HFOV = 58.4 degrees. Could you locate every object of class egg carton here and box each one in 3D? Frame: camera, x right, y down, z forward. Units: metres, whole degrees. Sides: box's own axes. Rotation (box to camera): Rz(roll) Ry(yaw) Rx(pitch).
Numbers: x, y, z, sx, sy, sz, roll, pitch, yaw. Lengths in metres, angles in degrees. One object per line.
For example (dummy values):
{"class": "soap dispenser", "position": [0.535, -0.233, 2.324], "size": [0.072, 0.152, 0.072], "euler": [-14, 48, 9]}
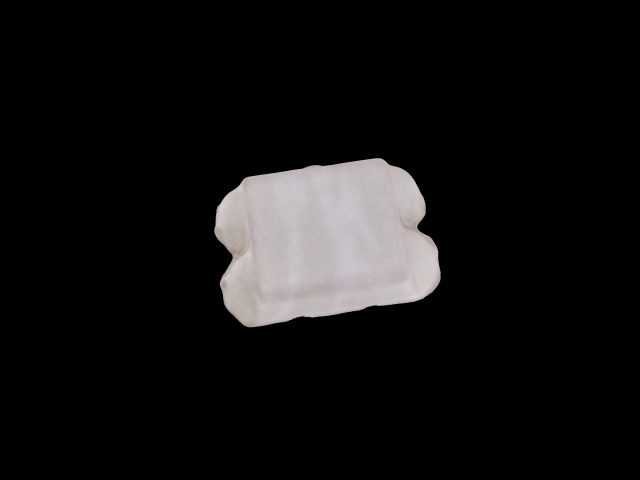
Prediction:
{"class": "egg carton", "position": [0.004, 0.001, 0.400], "size": [0.150, 0.069, 0.107], "euler": [-10, 70, -3]}
